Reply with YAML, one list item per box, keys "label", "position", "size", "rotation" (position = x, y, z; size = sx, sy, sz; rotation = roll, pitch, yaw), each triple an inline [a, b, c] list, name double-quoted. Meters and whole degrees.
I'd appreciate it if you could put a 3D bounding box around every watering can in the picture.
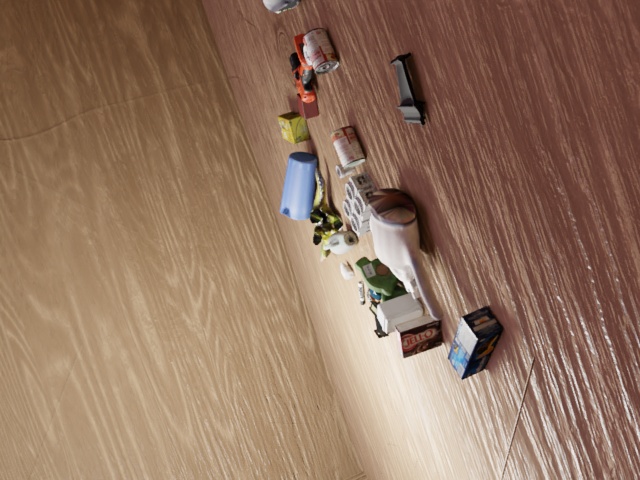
- label: "watering can"
  position: [0.197, 0.013, 1.216]
  size: [0.354, 0.104, 0.219]
  rotation: [-125, 20, -54]

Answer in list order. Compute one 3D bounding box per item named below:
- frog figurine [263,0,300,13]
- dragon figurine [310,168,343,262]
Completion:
- label: "frog figurine"
  position: [-0.125, -0.741, 1.470]
  size: [0.158, 0.122, 0.139]
  rotation: [61, -171, -11]
- label: "dragon figurine"
  position: [0.006, -0.099, 1.966]
  size: [0.246, 0.122, 0.404]
  rotation: [-119, 22, -70]
